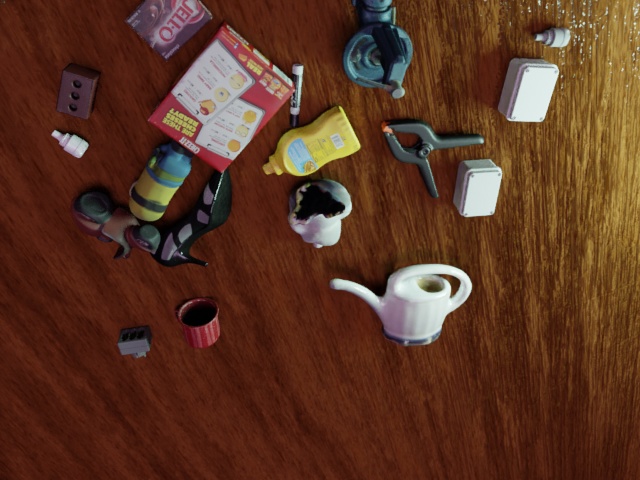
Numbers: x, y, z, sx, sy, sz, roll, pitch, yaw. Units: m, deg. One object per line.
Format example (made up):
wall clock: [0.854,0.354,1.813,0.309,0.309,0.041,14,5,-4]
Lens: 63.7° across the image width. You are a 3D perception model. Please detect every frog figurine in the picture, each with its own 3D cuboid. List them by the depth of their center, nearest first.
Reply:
frog figurine: [0.003,-0.055,1.086,0.137,0.124,0.157,-31,159,1]

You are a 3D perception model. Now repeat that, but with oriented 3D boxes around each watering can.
watering can: [0.188,0.152,1.226,0.348,0.106,0.219,-4,124,-9]
